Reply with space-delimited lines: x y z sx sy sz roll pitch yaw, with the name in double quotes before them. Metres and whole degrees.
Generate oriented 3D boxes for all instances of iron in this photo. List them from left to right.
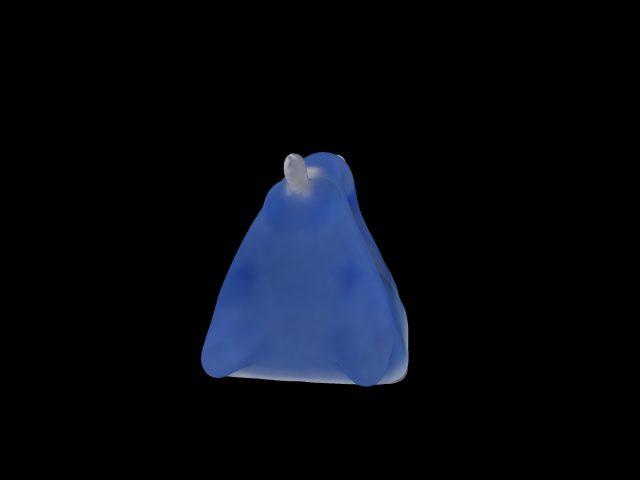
"iron" 0.004 0.001 0.400 0.118 0.141 0.258 2 14 8
